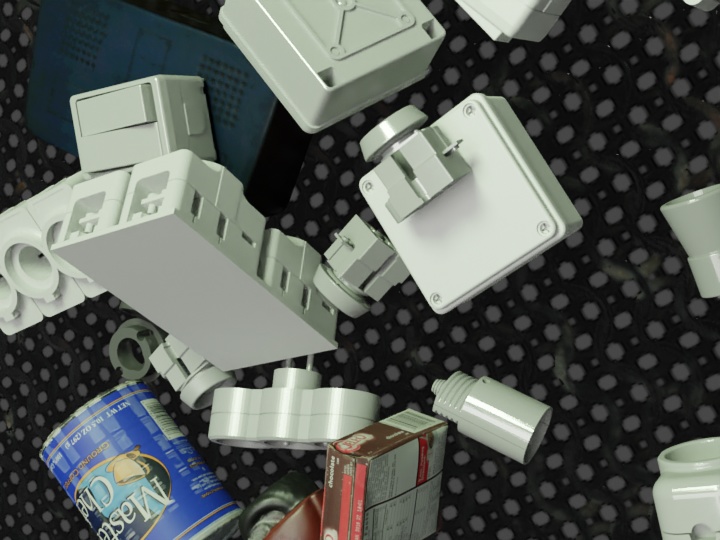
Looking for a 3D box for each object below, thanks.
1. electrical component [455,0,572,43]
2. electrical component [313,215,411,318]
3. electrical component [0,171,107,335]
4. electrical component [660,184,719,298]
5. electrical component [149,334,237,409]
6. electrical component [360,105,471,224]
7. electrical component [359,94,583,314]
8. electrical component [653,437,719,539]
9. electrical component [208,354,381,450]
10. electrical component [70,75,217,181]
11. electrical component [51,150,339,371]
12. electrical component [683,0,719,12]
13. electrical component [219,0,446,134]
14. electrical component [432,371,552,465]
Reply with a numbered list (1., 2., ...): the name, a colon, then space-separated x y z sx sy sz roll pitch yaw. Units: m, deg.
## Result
1. electrical component: 0.085 -0.193 0.690 0.096 0.062 0.061 42 114 16
2. electrical component: 0.000 0.000 0.759 0.055 0.066 0.048 -48 39 8
3. electrical component: -0.254 -0.015 0.882 0.150 0.061 0.089 -22 107 29
4. electrical component: 0.216 -0.016 0.659 0.044 0.044 0.065 -20 93 29
5. electrical component: -0.130 0.076 0.854 0.066 0.048 0.055 -46 68 25
6. electrical component: 0.033 -0.070 0.680 0.066 0.048 0.055 -37 88 27
7. electrical component: 0.073 -0.044 0.721 0.109 0.056 0.108 -35 81 28
8. electrical component: 0.215 0.137 0.651 0.054 0.095 0.059 -12 92 29
9. electrical component: -0.049 0.095 0.811 0.138 0.052 0.073 -3 71 28
10. electrical component: -0.159 -0.097 0.751 0.096 0.061 0.061 -7 94 28
11. electrical component: -0.106 -0.003 0.757 0.105 0.186 0.060 -13 53 29
12. electrical component: 0.190 -0.203 0.636 0.050 0.056 0.089 -43 77 26
13. electrical component: -0.019 -0.162 0.719 0.108 0.109 0.056 53 150 12
14. electrical component: 0.087 0.097 0.743 0.081 0.043 0.043 25 108 23
